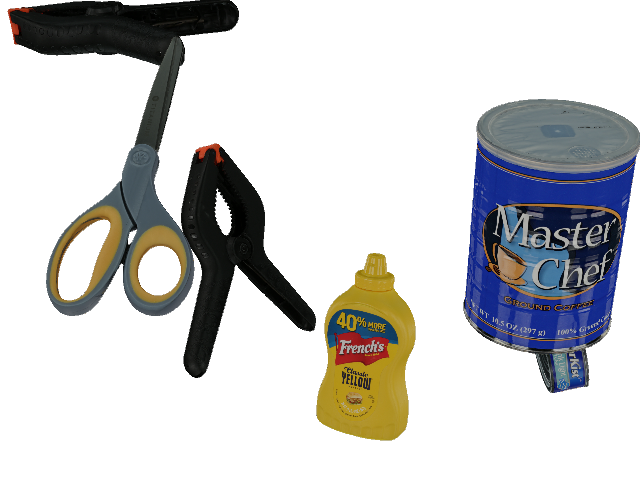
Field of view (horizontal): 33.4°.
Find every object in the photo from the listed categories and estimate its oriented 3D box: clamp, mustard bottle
[{"bbox_3d":[-0.148,-0.161,0.801,0.172,0.039,0.120,11,23,23],"label":"clamp"},{"bbox_3d":[0.050,0.108,1.116,0.096,0.192,0.058,11,14,25],"label":"mustard bottle"},{"bbox_3d":[-0.076,0.013,1.015,0.036,0.210,0.164,-8,0,43],"label":"clamp"}]

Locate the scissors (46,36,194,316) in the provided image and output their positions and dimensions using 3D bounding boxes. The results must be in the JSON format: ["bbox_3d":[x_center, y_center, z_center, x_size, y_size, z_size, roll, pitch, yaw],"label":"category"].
[{"bbox_3d":[-0.097,-0.036,0.661,0.096,0.201,0.016,22,-23,13],"label":"scissors"}]

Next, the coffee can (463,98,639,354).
[{"bbox_3d":[0.151,-0.011,0.712,0.103,0.140,0.103,0,29,0],"label":"coffee can"}]

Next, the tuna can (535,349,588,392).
[{"bbox_3d":[0.210,0.091,0.949,0.034,0.086,0.086,-12,-1,3],"label":"tuna can"}]
